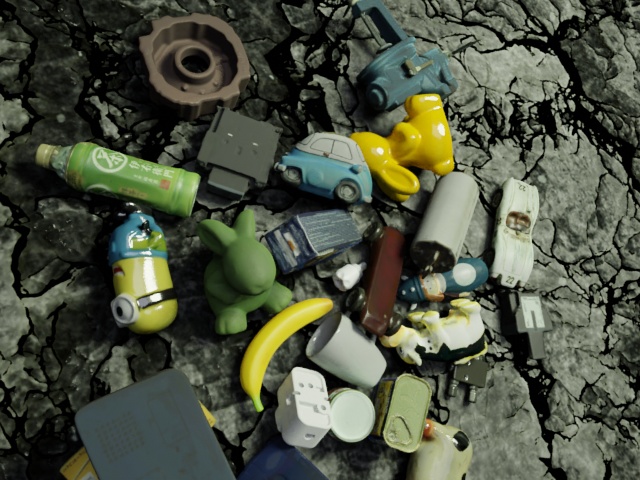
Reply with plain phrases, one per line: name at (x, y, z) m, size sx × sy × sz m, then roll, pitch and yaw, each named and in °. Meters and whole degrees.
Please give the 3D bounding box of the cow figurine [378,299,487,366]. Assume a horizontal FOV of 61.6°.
cow figurine at (0.177, 0.157, 0.838) m, size 0.167 × 0.068 × 0.098 m, roll -16°, pitch 92°, yaw -11°

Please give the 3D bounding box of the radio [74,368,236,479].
radio at (-0.179, 0.272, 0.630) m, size 0.131 × 0.073 × 0.229 m, roll -26°, pitch 88°, yaw -23°

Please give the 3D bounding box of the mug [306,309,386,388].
mug at (0.049, 0.162, 0.803) m, size 0.107 × 0.081 × 0.109 m, roll 43°, pitch 58°, yaw -12°

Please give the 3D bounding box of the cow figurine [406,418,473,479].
cow figurine at (0.174, 0.367, 0.773) m, size 0.127 × 0.085 × 0.195 m, roll 18°, pitch 69°, yaw -4°

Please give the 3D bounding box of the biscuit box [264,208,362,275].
biscuit box at (-0.002, -0.002, 0.774) m, size 0.059 × 0.202 × 0.063 m, roll -31°, pitch 83°, yaw 22°

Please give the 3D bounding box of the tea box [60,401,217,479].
tea box at (-0.229, 0.259, 0.692) m, size 0.169 × 0.068 × 0.098 m, roll -41°, pitch 91°, yaw -23°

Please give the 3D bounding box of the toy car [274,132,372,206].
toy car at (0.014, -0.117, 0.843) m, size 0.162 × 0.109 × 0.103 m, roll 18°, pitch 96°, yaw -3°

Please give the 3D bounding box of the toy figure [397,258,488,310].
toy figure at (0.200, 0.067, 0.882) m, size 0.154 × 0.057 × 0.064 m, roll -14°, pitch 50°, yaw -18°

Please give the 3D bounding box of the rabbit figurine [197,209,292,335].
rabbit figurine at (-0.099, 0.037, 0.740) m, size 0.121 × 0.170 × 0.159 m, roll -15°, pitch 80°, yaw -20°

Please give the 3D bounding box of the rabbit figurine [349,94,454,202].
rabbit figurine at (0.129, -0.147, 0.910) m, size 0.173 × 0.122 × 0.162 m, roll -10°, pitch 86°, yaw -4°

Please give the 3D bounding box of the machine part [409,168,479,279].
machine part at (0.205, -0.031, 0.878) m, size 0.079 × 0.079 × 0.243 m, roll 32°, pitch 54°, yaw -5°

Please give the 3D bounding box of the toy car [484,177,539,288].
toy car at (0.339, -0.013, 0.944) m, size 0.073 × 0.056 × 0.201 m, roll 18°, pitch 70°, yaw -11°

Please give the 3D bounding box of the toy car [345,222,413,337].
toy car at (0.093, 0.060, 0.832) m, size 0.089 × 0.053 × 0.202 m, roll 36°, pitch 48°, yaw -20°

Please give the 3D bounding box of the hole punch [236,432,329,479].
hole punch at (-0.052, 0.335, 0.714) m, size 0.116 × 0.092 × 0.142 m, roll 43°, pitch 71°, yaw 3°

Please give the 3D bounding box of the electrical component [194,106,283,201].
electrical component at (-0.130, -0.130, 0.842) m, size 0.115 × 0.058 × 0.134 m, roll 17°, pitch 70°, yaw -9°

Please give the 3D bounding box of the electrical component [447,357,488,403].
electrical component at (0.237, 0.211, 0.867) m, size 0.063 × 0.021 × 0.094 m, roll 20°, pitch 70°, yaw -9°

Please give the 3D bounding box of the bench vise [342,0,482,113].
bench vise at (0.137, -0.337, 0.948) m, size 0.224 × 0.129 × 0.240 m, roll -36°, pitch 94°, yaw -21°

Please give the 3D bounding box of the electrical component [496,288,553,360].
electrical component at (0.349, 0.141, 0.906) m, size 0.075 × 0.048 × 0.119 m, roll -3°, pitch 75°, yaw -17°

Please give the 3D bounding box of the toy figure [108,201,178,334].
toy figure at (-0.247, 0.040, 0.746) m, size 0.089 × 0.082 × 0.180 m, roll -3°, pitch 73°, yaw -15°

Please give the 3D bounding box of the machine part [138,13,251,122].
machine part at (-0.202, -0.279, 0.867) m, size 0.179 × 0.056 × 0.179 m, roll 5°, pitch 72°, yaw -16°
